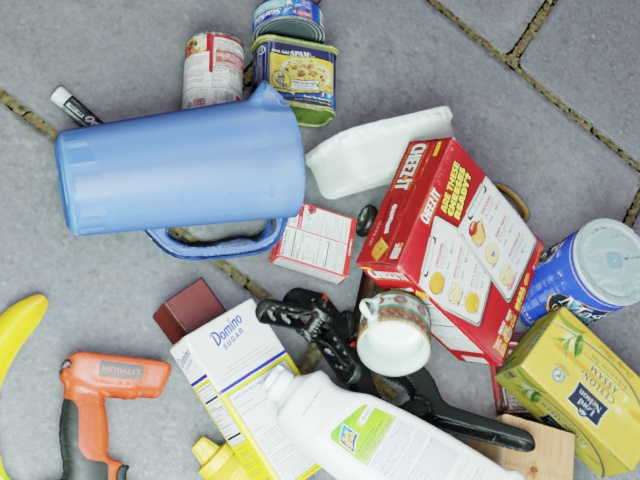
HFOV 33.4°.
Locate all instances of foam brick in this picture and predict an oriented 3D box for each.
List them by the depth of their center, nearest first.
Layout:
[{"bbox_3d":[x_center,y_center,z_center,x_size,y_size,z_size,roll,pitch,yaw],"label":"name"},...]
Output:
[{"bbox_3d":[-0.124,0.088,1.092,0.051,0.053,0.078,-34,85,-31],"label":"foam brick"}]

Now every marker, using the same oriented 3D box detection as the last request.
[{"bbox_3d":[-0.238,-0.119,1.149,0.121,0.020,0.020,40,59,-3],"label":"marker"}]

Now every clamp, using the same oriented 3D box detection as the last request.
[{"bbox_3d":[0.001,0.092,1.087,0.120,0.171,0.039,44,104,4],"label":"clamp"},{"bbox_3d":[0.108,0.180,1.095,0.164,0.036,0.210,-22,57,-27],"label":"clamp"}]

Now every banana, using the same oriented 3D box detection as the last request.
[{"bbox_3d":[-0.305,0.138,1.006,0.069,0.037,0.198,21,62,-35],"label":"banana"}]

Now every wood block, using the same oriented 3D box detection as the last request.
[{"bbox_3d":[0.203,0.302,1.122,0.090,0.090,0.206,18,63,-15],"label":"wood block"}]

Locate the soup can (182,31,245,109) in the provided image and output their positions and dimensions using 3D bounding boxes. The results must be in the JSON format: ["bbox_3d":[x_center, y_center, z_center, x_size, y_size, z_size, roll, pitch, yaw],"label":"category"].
[{"bbox_3d":[-0.119,-0.172,1.194,0.068,0.069,0.102,9,66,-20],"label":"soup can"}]

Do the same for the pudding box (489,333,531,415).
[{"bbox_3d":[0.252,0.154,1.233,0.113,0.039,0.090,2,69,-22],"label":"pudding box"}]

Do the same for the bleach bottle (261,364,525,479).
[{"bbox_3d":[0.060,0.193,0.995,0.251,0.068,0.102,34,55,5],"label":"bleach bottle"}]

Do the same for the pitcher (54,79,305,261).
[{"bbox_3d":[-0.143,-0.063,1.102,0.242,0.145,0.149,-9,70,-16],"label":"pitcher"}]

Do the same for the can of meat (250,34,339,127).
[{"bbox_3d":[-0.030,-0.184,1.242,0.102,0.058,0.084,7,71,-19],"label":"can of meat"}]

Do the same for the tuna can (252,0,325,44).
[{"bbox_3d":[-0.037,-0.249,1.251,0.086,0.086,0.034,7,65,-20],"label":"tuna can"}]

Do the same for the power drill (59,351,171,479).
[{"bbox_3d":[-0.187,0.207,1.013,0.184,0.057,0.187,11,65,-19],"label":"power drill"}]

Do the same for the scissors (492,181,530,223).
[{"bbox_3d":[0.167,-0.065,1.302,0.201,0.016,0.096,31,60,-9],"label":"scissors"}]

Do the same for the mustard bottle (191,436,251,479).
[{"bbox_3d":[-0.052,0.265,1.046,0.191,0.058,0.096,45,60,-1],"label":"mustard bottle"}]

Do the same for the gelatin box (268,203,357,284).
[{"bbox_3d":[-0.008,0.001,1.191,0.089,0.030,0.073,17,65,-16],"label":"gelatin box"}]

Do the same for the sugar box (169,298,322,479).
[{"bbox_3d":[-0.060,0.154,1.033,0.093,0.048,0.176,-28,81,-39],"label":"sugar box"}]

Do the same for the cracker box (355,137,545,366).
[{"bbox_3d":[0.148,0.016,1.171,0.213,0.072,0.164,42,62,-36],"label":"cracker box"}]

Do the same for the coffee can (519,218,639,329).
[{"bbox_3d":[0.301,0.047,1.239,0.102,0.140,0.103,9,66,-20],"label":"coffee can"}]
